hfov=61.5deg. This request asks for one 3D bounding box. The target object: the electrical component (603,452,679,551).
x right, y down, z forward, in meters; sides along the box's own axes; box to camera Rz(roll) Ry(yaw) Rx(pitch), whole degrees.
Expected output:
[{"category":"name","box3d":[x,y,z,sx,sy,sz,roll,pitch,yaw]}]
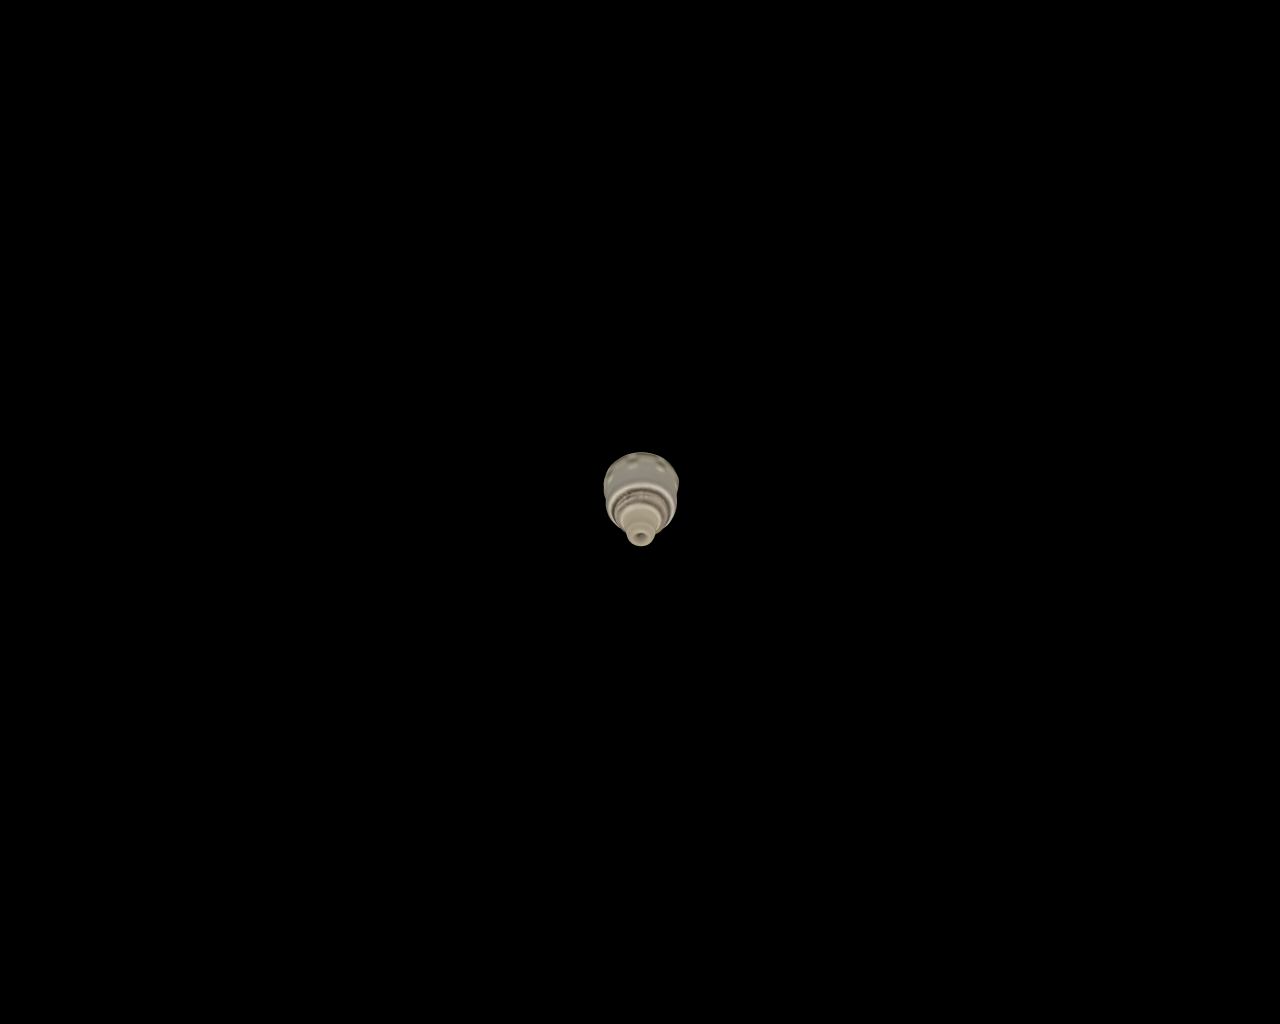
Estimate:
[{"category":"electrical component","box3d":[0.001,-0.003,0.650,0.048,0.048,0.062,0,37,0]}]
